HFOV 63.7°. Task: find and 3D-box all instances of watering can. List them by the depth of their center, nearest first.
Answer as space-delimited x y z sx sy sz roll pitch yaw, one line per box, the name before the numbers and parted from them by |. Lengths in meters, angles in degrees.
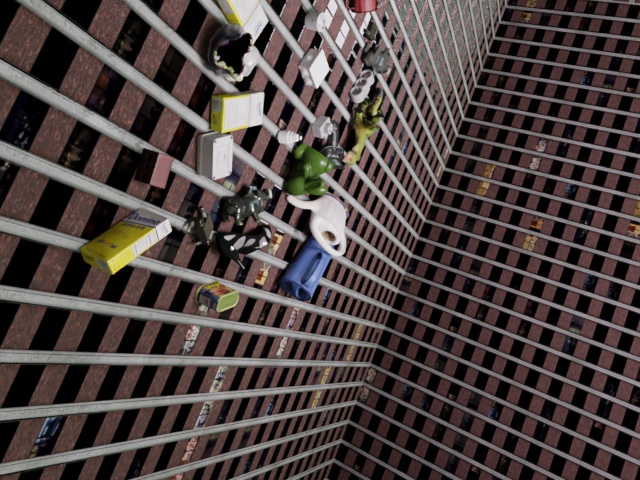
watering can | 0.006 -0.096 1.905 0.342 0.103 0.230 51 36 -29

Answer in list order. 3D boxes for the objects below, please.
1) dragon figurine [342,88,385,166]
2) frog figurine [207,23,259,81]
dragon figurine | 0.172 -0.435 2.079 0.419 0.122 0.237 -61 174 -48
frog figurine | -0.215 -0.468 1.285 0.162 0.123 0.135 -102 -172 -66
